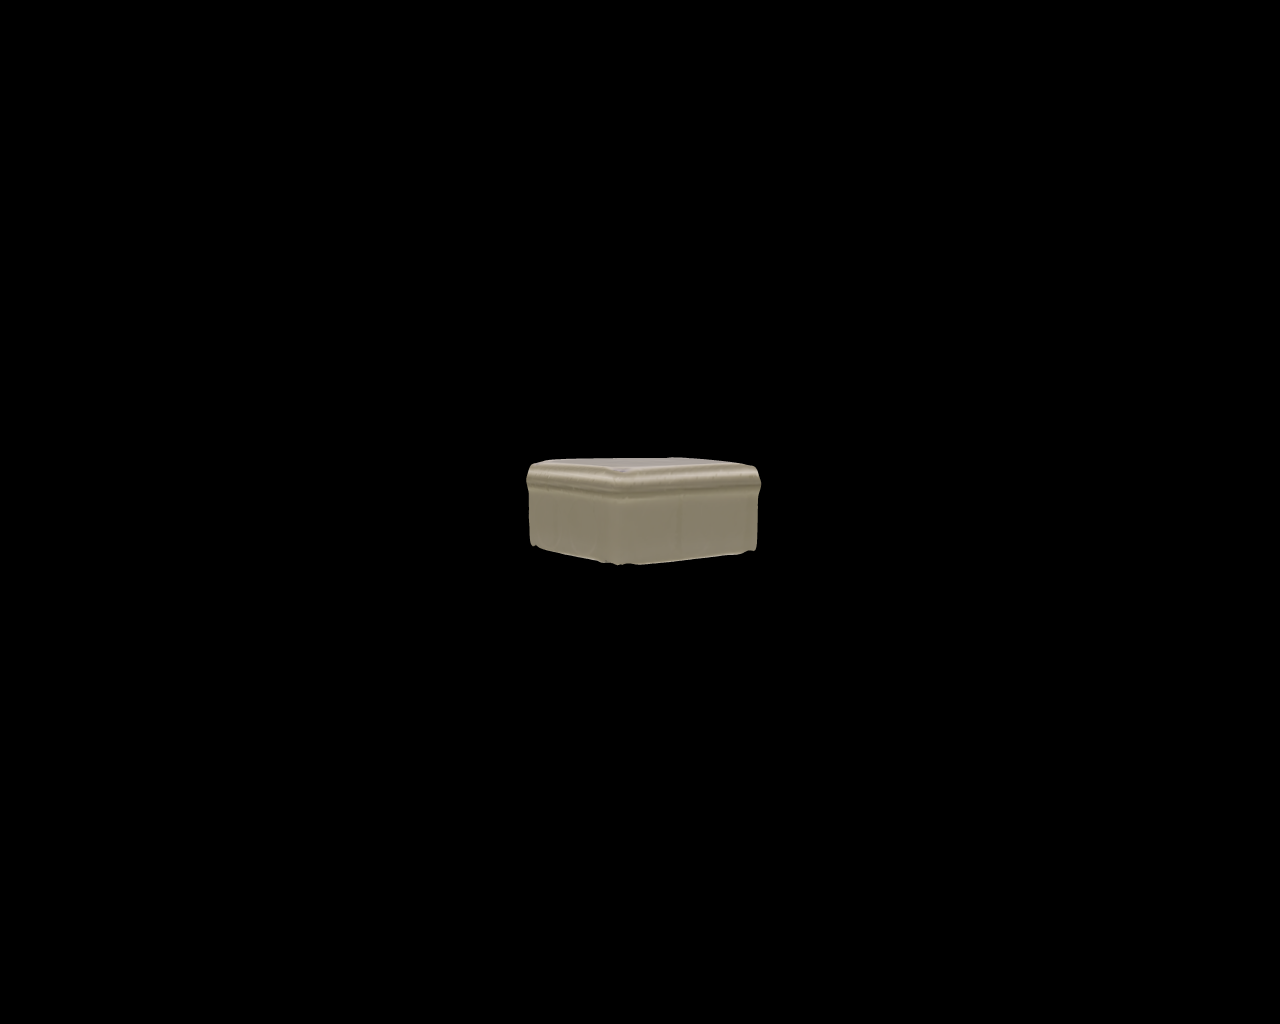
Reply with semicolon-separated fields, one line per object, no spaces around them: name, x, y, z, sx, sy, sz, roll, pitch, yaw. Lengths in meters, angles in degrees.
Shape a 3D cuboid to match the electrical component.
electrical component;0.001;-0.003;0.650;0.109;0.056;0.109;-4;7;-33
